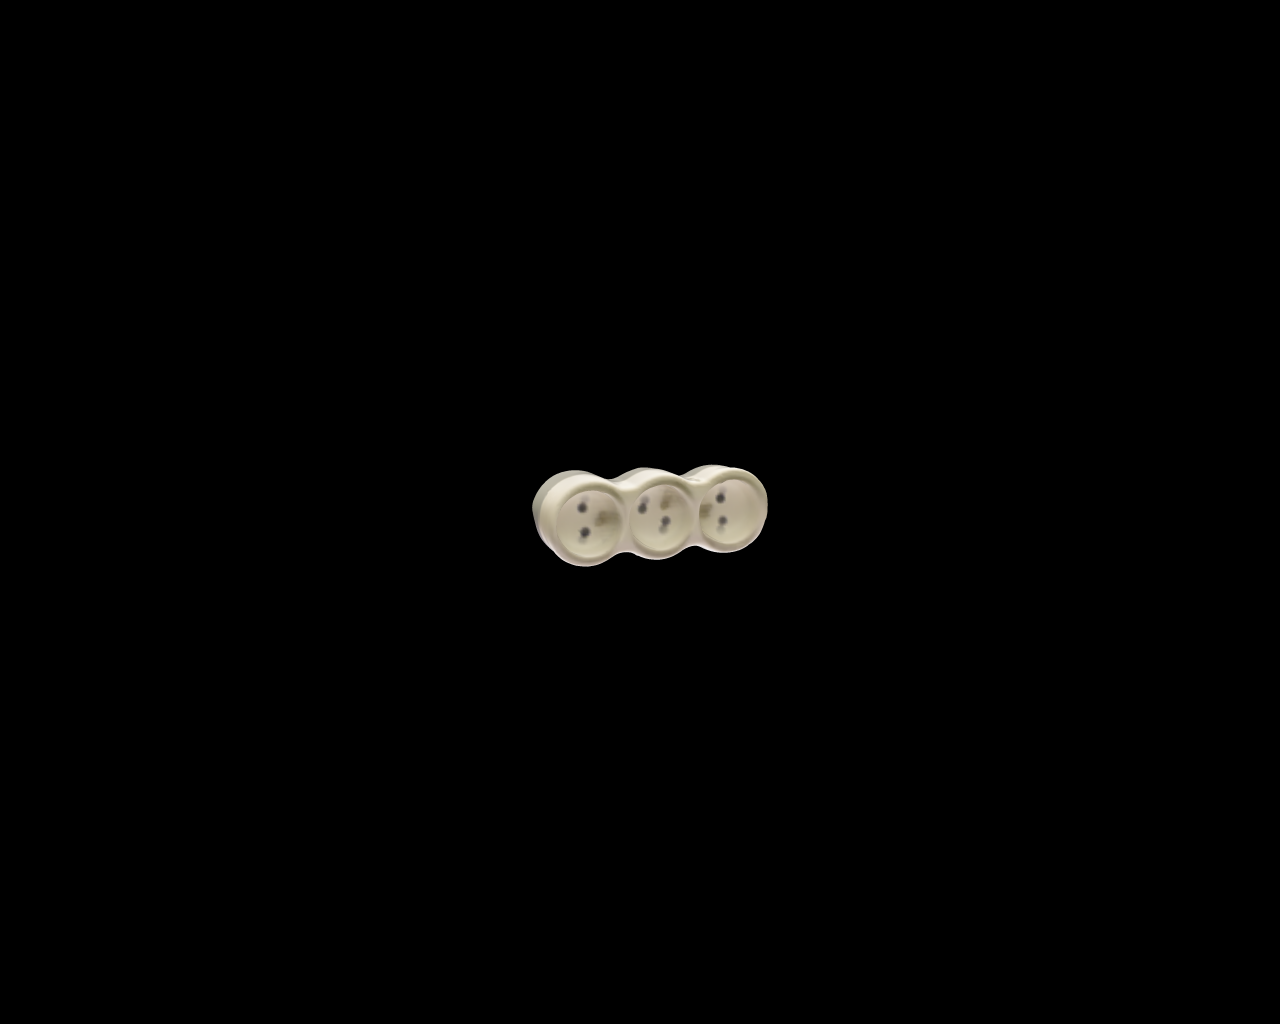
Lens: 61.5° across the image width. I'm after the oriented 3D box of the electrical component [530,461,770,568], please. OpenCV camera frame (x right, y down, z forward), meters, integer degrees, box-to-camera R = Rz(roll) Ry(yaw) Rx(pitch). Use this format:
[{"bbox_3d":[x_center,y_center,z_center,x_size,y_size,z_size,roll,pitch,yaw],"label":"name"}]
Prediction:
[{"bbox_3d":[0.001,-0.003,0.650,0.138,0.052,0.074,-4,12,-20],"label":"electrical component"}]
